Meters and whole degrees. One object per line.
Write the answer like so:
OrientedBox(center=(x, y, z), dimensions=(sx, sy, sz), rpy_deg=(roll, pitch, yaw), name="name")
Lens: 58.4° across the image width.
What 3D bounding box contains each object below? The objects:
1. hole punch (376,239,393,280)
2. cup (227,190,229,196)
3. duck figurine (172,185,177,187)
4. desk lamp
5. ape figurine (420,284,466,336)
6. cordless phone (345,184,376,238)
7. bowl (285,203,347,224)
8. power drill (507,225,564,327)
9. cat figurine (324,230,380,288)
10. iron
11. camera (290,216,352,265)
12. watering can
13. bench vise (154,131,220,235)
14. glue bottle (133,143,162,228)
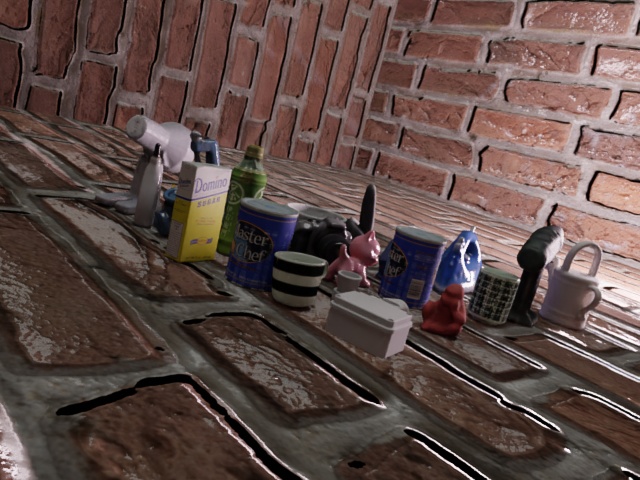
OrientedBox(center=(0.189, 0.052, 1.268), dimensions=(0.108, 0.091, 0.101), rpy_deg=(18, 12, 18), name="hole punch")
OrientedBox(center=(-0.248, -0.069, 1.285), dimensions=(0.118, 0.095, 0.091), rpy_deg=(6, 15, -36), name="cup")
OrientedBox(center=(-0.313, -0.099, 1.369), dimensions=(0.104, 0.086, 0.077), rpy_deg=(14, 12, -2), name="duck figurine")
OrientedBox(center=(-0.391, -0.176, 1.319), dimensions=(0.117, 0.213, 0.204), rpy_deg=(19, 12, 18), name="desk lamp")
OrientedBox(center=(0.223, 0.119, 0.996), dimensions=(0.076, 0.092, 0.077), rpy_deg=(5, 15, -39), name="ape figurine")
OrientedBox(center=(0.112, -0.049, 1.412), dimensions=(0.094, 0.185, 0.147), rpy_deg=(13, 12, -6), name="cordless phone")
OrientedBox(center=(-0.019, -0.039, 1.477), dimensions=(0.167, 0.075, 0.167), rpy_deg=(14, 12, -3), name="bowl")
OrientedBox(center=(0.454, 0.070, 1.217), dimensions=(0.075, 0.208, 0.230), rpy_deg=(21, 13, 26), name="power drill")
OrientedBox(center=(0.074, 0.032, 1.155), dimensions=(0.067, 0.118, 0.128), rpy_deg=(24, 15, 37), name="cat figurine")
OrientedBox(center=(0.332, 0.041, 1.367), dimensions=(0.118, 0.141, 0.259), rpy_deg=(19, 13, 19), name="iron")
OrientedBox(center=(0.011, 0.004, 1.247), dimensions=(0.143, 0.101, 0.136), rpy_deg=(11, 12, -17), name="camera")
OrientedBox(center=(0.568, 0.091, 1.293), dimensions=(0.101, 0.194, 0.172), rpy_deg=(4, 16, -40), name="watering can")
OrientedBox(center=(-0.231, -0.110, 1.190), dimensions=(0.121, 0.220, 0.208), rpy_deg=(22, 14, 33), name="bench vise")
OrientedBox(center=(-0.351, -0.116, 1.191), dimensions=(0.037, 0.173, 0.078), rpy_deg=(12, 12, -11), name="glue bottle")
